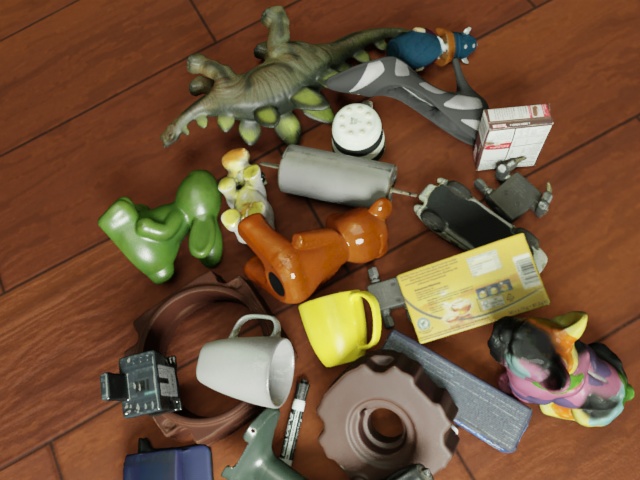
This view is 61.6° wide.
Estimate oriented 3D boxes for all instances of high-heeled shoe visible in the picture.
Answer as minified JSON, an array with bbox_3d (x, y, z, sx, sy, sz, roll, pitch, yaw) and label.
[{"bbox_3d":[0.137,-0.198,0.815,0.249,0.086,0.145,-11,88,-10],"label":"high-heeled shoe"}]

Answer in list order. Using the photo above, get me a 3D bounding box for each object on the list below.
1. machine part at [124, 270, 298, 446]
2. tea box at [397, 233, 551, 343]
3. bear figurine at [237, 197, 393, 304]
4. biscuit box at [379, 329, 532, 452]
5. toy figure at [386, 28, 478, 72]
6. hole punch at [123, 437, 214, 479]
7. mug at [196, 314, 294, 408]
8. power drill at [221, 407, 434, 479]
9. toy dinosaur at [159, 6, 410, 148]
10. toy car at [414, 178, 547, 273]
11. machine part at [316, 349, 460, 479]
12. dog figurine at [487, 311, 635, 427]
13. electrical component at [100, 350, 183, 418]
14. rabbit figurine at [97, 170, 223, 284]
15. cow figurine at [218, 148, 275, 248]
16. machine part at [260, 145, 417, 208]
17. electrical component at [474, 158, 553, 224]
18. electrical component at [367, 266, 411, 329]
[{"bbox_3d":[-0.150,0.160,0.746,0.201,0.087,0.201,-34,69,-4],"label":"machine part"},{"bbox_3d":[0.197,0.063,0.702,0.170,0.068,0.098,-19,81,16],"label":"tea box"},{"bbox_3d":[0.001,0.000,0.752,0.196,0.120,0.132,-35,53,-27],"label":"bear figurine"},{"bbox_3d":[0.168,0.197,0.703,0.203,0.059,0.063,29,76,17],"label":"biscuit box"},{"bbox_3d":[0.183,-0.311,0.867,0.154,0.064,0.058,-14,59,-22],"label":"toy figure"},{"bbox_3d":[-0.206,0.327,0.696,0.116,0.092,0.142,-12,74,7],"label":"hole punch"},{"bbox_3d":[-0.093,0.144,0.657,0.107,0.080,0.109,0,76,17],"label":"mug"},{"bbox_3d":[-0.004,0.292,0.644,0.207,0.086,0.232,35,109,11],"label":"power drill"},{"bbox_3d":[-0.046,-0.266,0.875,0.471,0.105,0.198,-34,78,-10],"label":"toy dinosaur"},{"bbox_3d":[0.227,-0.012,0.771,0.202,0.056,0.073,40,87,19],"label":"toy car"},{"bbox_3d":[0.081,0.229,0.668,0.180,0.056,0.179,2,96,21],"label":"machine part"},{"bbox_3d":[0.286,0.147,0.622,0.192,0.219,0.108,21,79,15],"label":"dog figurine"},{"bbox_3d":[-0.211,0.171,0.642,0.048,0.119,0.075,-15,68,2],"label":"electrical component"},{"bbox_3d":[-0.213,-0.028,0.800,0.170,0.121,0.159,-41,77,-4],"label":"rabbit figurine"},{"bbox_3d":[-0.107,-0.063,0.823,0.068,0.098,0.167,-19,51,7],"label":"cow figurine"},{"bbox_3d":[0.027,-0.093,0.814,0.243,0.079,0.079,12,73,11],"label":"machine part"},{"bbox_3d":[0.288,-0.071,0.788,0.078,0.045,0.102,-32,70,-6],"label":"electrical component"},{"bbox_3d":[0.103,0.078,0.773,0.063,0.021,0.094,-18,69,1],"label":"electrical component"}]
